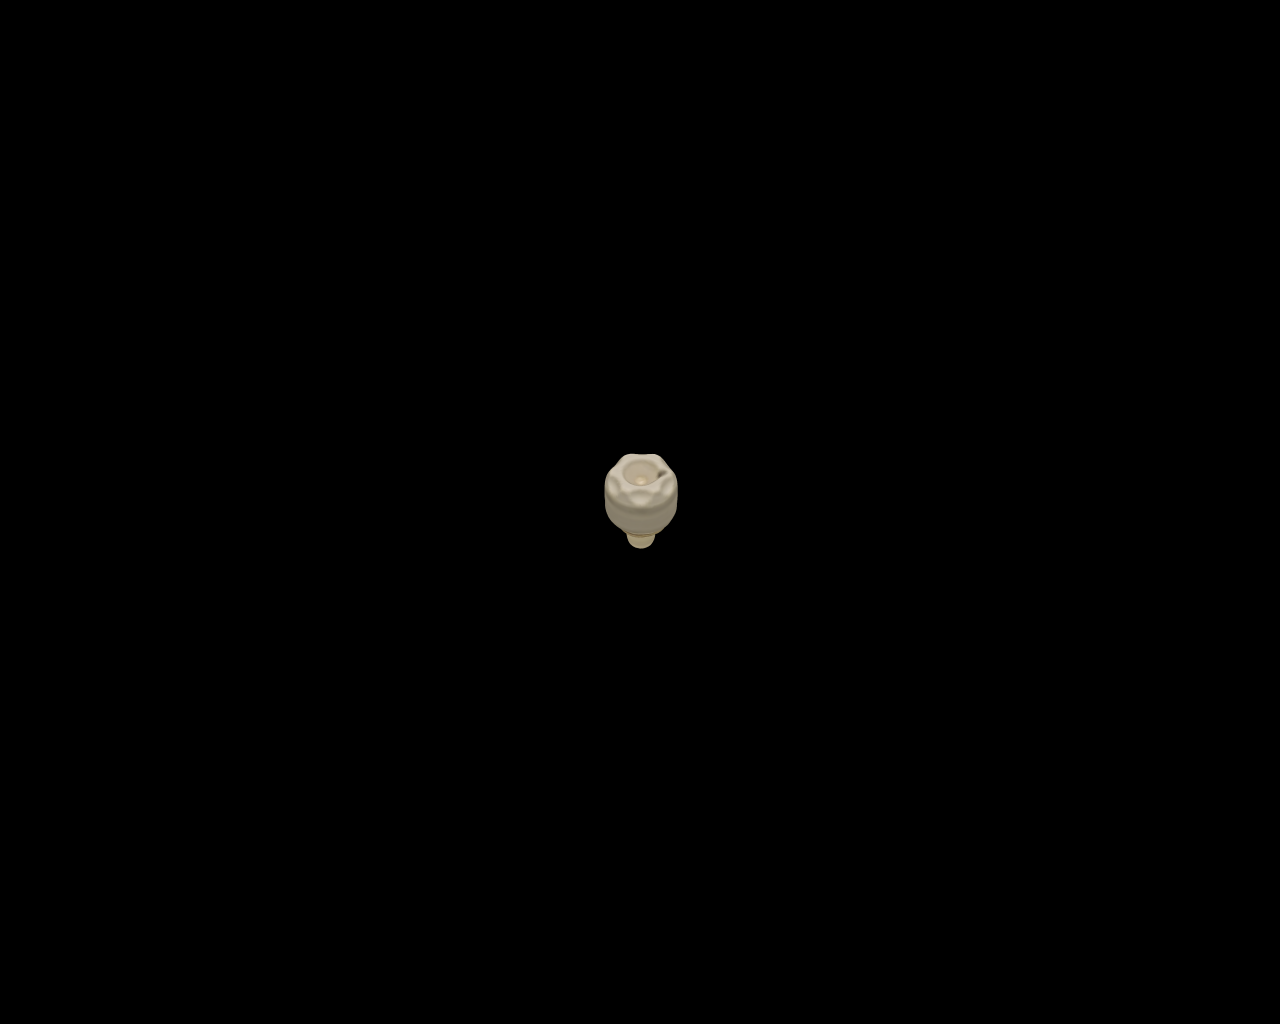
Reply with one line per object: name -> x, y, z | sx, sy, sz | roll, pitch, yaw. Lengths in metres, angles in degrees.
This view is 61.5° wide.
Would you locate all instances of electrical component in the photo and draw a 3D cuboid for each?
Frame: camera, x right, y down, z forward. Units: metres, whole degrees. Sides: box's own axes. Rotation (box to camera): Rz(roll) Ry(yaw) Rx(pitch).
electrical component -> 0.001, -0.003, 0.650 | 0.043, 0.043, 0.062 | 0, -45, 0
